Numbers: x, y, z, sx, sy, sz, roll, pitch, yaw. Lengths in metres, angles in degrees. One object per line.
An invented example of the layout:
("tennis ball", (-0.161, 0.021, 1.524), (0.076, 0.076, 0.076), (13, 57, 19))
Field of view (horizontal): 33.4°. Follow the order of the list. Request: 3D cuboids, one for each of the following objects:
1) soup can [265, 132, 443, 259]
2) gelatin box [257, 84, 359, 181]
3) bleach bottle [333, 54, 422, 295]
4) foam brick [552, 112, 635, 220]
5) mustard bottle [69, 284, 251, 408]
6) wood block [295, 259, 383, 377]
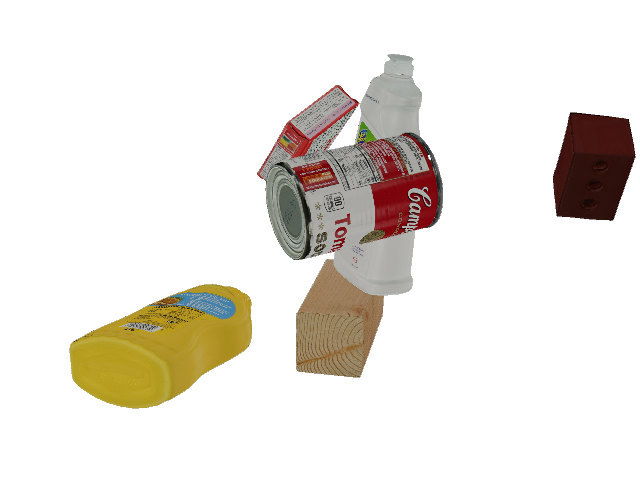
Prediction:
("soup can", (0.022, -0.031, 0.721), (0.102, 0.068, 0.069), (-14, 5, -22))
("gelatin box", (-0.012, -0.093, 0.967), (0.089, 0.030, 0.073), (-44, -7, -44))
("bleach bottle", (0.072, -0.074, 1.161), (0.068, 0.251, 0.103), (-4, 23, -29))
("foam brick", (0.236, -0.064, 0.928), (0.053, 0.051, 0.078), (5, -44, 3))
("mustard bottle", (-0.112, 0.077, 0.882), (0.096, 0.058, 0.191), (4, 16, 26))
("wood block", (0.031, 0.104, 1.497), (0.091, 0.090, 0.206), (4, 20, 10))
